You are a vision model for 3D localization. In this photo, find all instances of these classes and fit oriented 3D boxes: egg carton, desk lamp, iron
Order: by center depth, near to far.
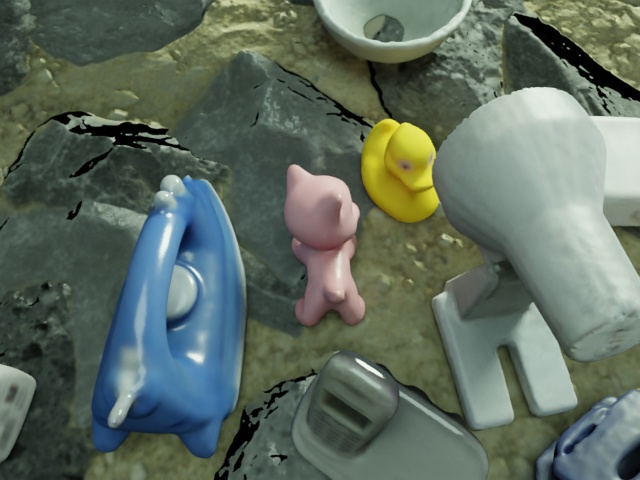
[{"bbox_3d":[0.158,0.025,0.433,0.118,0.213,0.203,-11,69,-5],"label":"desk lamp"},{"bbox_3d":[-0.124,0.037,0.464,0.118,0.141,0.258,2,68,1],"label":"iron"},{"bbox_3d":[0.294,-0.062,0.546,0.150,0.069,0.107,2,68,0],"label":"egg carton"}]

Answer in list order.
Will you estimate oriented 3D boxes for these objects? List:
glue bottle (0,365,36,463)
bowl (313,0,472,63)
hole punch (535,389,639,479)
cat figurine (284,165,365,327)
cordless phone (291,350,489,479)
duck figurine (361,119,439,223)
[{"bbox_3d":[-0.269,0.120,0.413,0.037,0.173,0.078,13,69,5],"label":"glue bottle"},{"bbox_3d":[0.074,-0.250,0.617,0.167,0.075,0.167,0,68,0],"label":"bowl"},{"bbox_3d":[0.239,0.178,0.439,0.109,0.091,0.101,-36,73,-13],"label":"hole punch"},{"bbox_3d":[0.005,0.002,0.492,0.067,0.118,0.128,-7,68,-3],"label":"cat figurine"},{"bbox_3d":[0.052,0.139,0.402,0.147,0.185,0.094,28,71,11],"label":"cordless phone"},{"bbox_3d":[0.080,-0.078,0.542,0.077,0.086,0.104,-18,69,-7],"label":"duck figurine"}]
